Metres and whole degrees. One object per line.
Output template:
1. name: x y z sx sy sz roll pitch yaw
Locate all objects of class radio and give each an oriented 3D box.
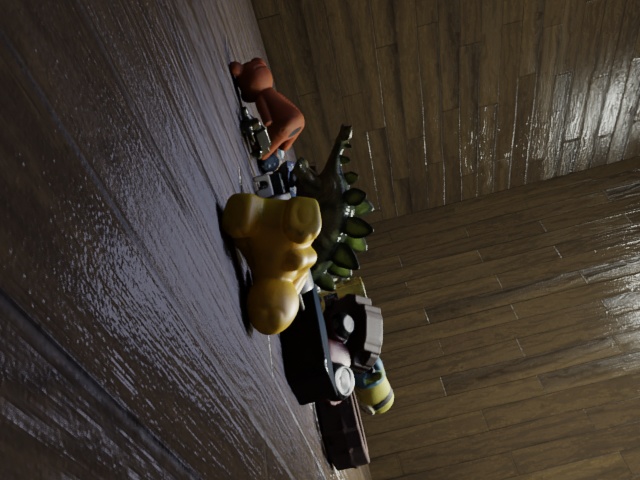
1. radio: -0.027 0.171 0.976 0.131 0.073 0.230 75 3 -48

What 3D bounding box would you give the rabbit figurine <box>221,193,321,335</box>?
1. rabbit figurine: -0.064 0.038 0.700 0.162 0.122 0.173 106 -15 -75

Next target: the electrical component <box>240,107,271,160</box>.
1. electrical component: -0.136 -0.214 1.103 0.078 0.045 0.102 46 -14 25

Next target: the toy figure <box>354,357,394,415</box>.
1. toy figure: 0.116 0.319 1.223 0.082 0.089 0.180 -87 166 -67

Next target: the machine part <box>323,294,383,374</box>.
1. machine part: 0.056 0.199 1.134 0.056 0.179 0.179 23 40 -37

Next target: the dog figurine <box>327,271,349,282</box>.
1. dog figurine: 0.014 0.075 1.472 0.121 0.172 0.191 47 10 -13

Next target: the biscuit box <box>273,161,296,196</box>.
1. biscuit box: -0.065 -0.087 1.278 0.063 0.059 0.202 -32 -123 46

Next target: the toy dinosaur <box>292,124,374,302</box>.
1. toy dinosaur: -0.002 -0.003 1.094 0.105 0.199 0.470 -54 165 -70

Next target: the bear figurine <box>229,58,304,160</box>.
1. bear figurine: -0.129 -0.296 1.189 0.196 0.132 0.120 48 40 3

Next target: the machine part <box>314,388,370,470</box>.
1. machine part: 0.044 0.393 1.201 0.201 0.087 0.201 71 4 -51

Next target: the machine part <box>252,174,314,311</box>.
1. machine part: -0.066 0.009 0.908 0.079 0.079 0.243 -86 161 -84

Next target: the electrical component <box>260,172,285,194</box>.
1. electrical component: -0.103 -0.110 1.177 0.119 0.048 0.074 -103 179 -87

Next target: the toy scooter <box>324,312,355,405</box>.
1. toy scooter: 0.006 0.238 1.068 0.075 0.135 0.184 29 53 -37

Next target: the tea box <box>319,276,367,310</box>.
1. tea box: 0.031 0.149 1.341 0.098 0.170 0.068 -72 148 -83

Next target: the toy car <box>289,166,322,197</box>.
1. toy car: -0.028 -0.077 1.214 0.053 0.089 0.202 93 -5 -63

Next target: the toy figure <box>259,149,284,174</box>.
1. toy figure: -0.117 -0.197 1.276 0.064 0.058 0.154 60 10 -23
